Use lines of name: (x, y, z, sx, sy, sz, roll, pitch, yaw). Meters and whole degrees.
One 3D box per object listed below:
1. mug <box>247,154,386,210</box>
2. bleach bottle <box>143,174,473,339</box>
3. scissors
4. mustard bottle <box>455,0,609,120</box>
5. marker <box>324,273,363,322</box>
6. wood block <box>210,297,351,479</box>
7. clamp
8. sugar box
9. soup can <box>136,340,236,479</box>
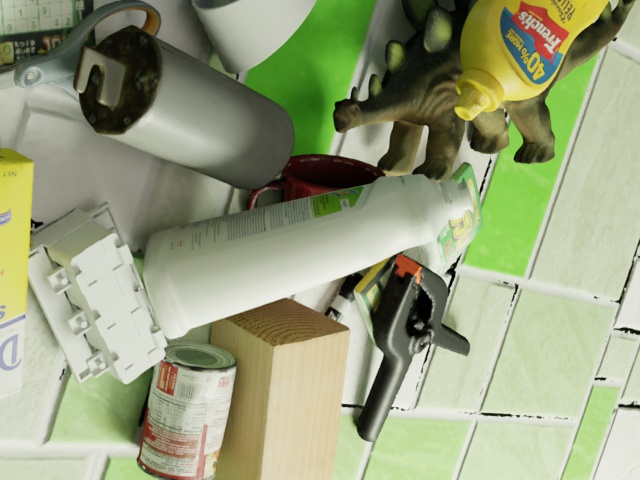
mug: (-0.005, -0.022, 0.918, 0.117, 0.093, 0.081, 2, 112, -12)
bleach bottle: (-0.005, 0.001, 0.822, 0.251, 0.102, 0.068, -15, 113, 3)
scissors: (-0.192, -0.103, 0.737, 0.201, 0.016, 0.096, -34, 143, -27)
mustard bottle: (0.172, -0.178, 0.913, 0.096, 0.058, 0.191, 47, 70, -30)
marker: (0.006, 0.083, 1.009, 0.020, 0.020, 0.121, 41, 77, -44)
wood block: (-0.044, 0.166, 0.945, 0.090, 0.091, 0.206, -8, 111, -41)
clamp: (0.085, 0.101, 1.057, 0.164, 0.036, 0.210, -43, 144, -22)
sugar box: (-0.249, 0.028, 0.730, 0.093, 0.048, 0.176, -8, 111, -41)
soup can: (-0.111, 0.142, 0.888, 0.068, 0.069, 0.102, 1, 105, -43)
